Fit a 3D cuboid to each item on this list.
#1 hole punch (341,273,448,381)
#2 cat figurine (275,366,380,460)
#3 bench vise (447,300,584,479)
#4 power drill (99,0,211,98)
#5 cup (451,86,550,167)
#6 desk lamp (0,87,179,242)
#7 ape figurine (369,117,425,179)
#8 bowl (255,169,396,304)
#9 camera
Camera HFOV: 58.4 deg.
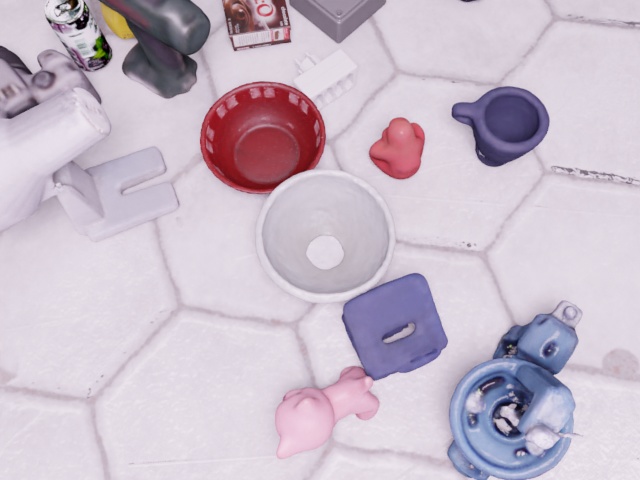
[{"bbox_3d":[0.088,0.101,0.656,0.109,0.091,0.101,-23,73,-7],"label":"hole punch"},{"bbox_3d":[0.004,0.182,0.616,0.128,0.118,0.067,-27,73,-8],"label":"cat figurine"},{"bbox_3d":[0.203,0.142,0.574,0.121,0.220,0.207,16,72,6],"label":"bench vise"},{"bbox_3d":[-0.234,-0.281,0.725,0.229,0.208,0.076,30,74,10],"label":"power drill"},{"bbox_3d":[0.220,-0.137,0.733,0.117,0.095,0.092,13,72,5],"label":"cup"},{"bbox_3d":[-0.295,-0.082,0.655,0.203,0.213,0.118,-23,73,-7],"label":"desk lamp"},{"bbox_3d":[0.101,-0.124,0.731,0.078,0.092,0.076,-10,72,-3],"label":"ape figurine"},{"bbox_3d":[0.006,0.002,0.699,0.167,0.075,0.167,0,71,0],"label":"bowl"},{"bbox_3d":[-0.394,-0.209,0.758,0.143,0.101,0.136,-39,75,-11],"label":"camera"}]
